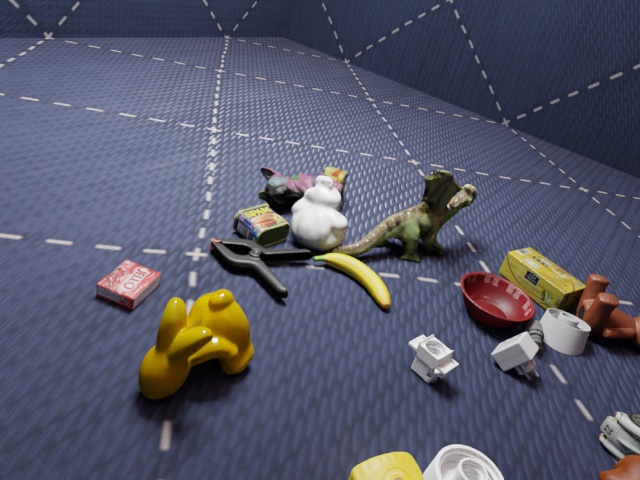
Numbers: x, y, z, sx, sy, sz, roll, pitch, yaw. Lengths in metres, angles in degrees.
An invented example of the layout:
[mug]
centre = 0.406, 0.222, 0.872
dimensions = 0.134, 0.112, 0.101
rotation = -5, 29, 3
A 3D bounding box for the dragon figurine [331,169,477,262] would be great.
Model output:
[dragon figurine]
centre = 0.224, -0.067, 1.207
dimensions = 0.412, 0.238, 0.124
rotation = -8, 42, -38

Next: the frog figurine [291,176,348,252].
[frog figurine]
centre = 0.004, -0.059, 1.165
dimensions = 0.138, 0.156, 0.124
rotation = 31, 35, 25
